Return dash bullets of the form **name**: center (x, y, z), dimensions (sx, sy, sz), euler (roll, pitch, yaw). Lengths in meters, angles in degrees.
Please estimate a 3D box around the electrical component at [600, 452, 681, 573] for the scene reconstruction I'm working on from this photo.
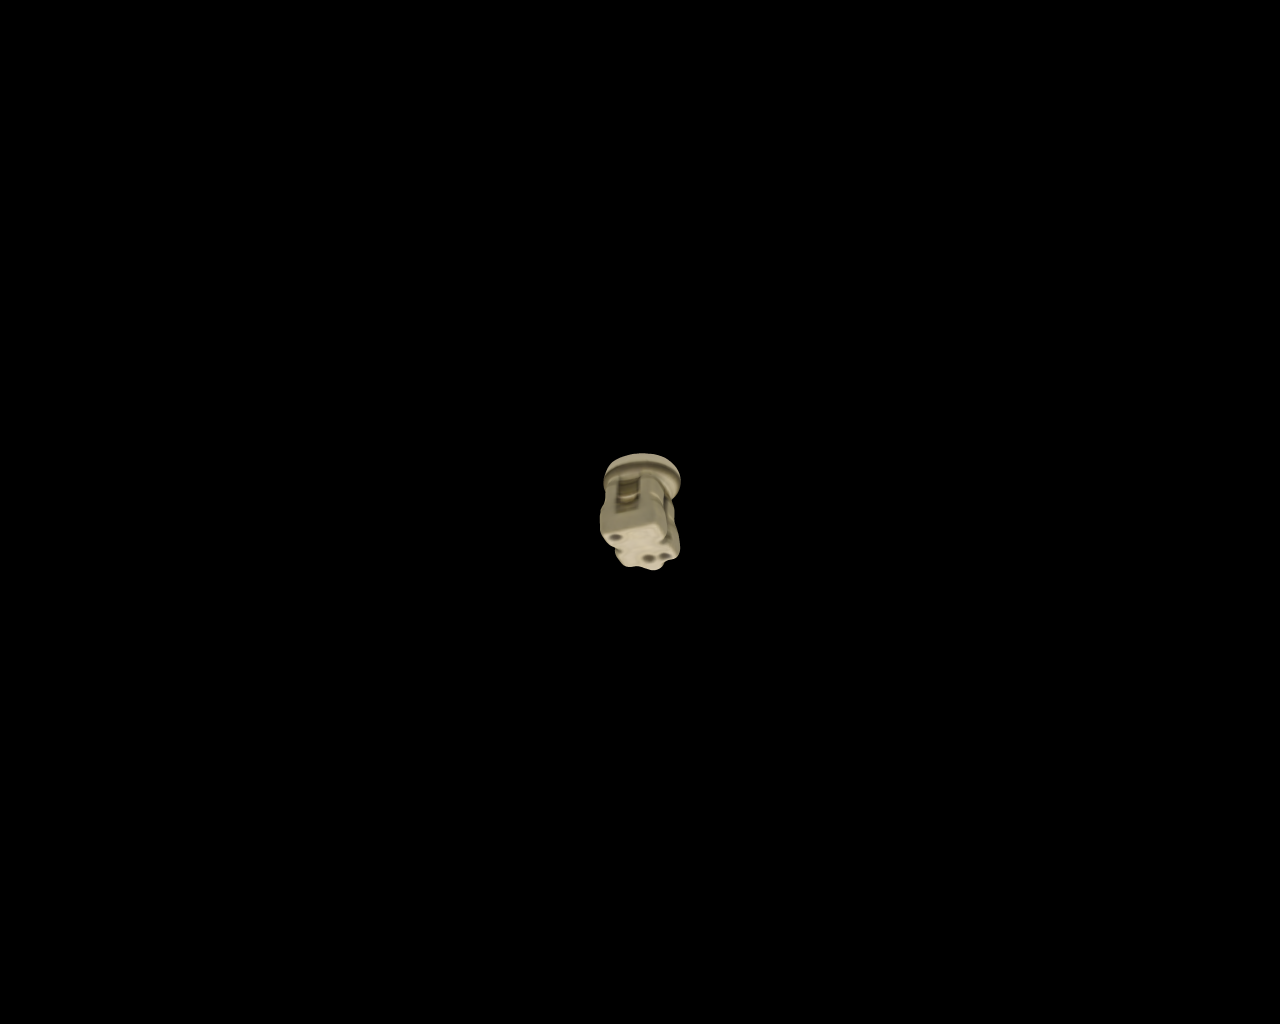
- **electrical component**: center (0.001, -0.003, 0.650), dimensions (0.048, 0.055, 0.066), euler (-10, -34, 15)
